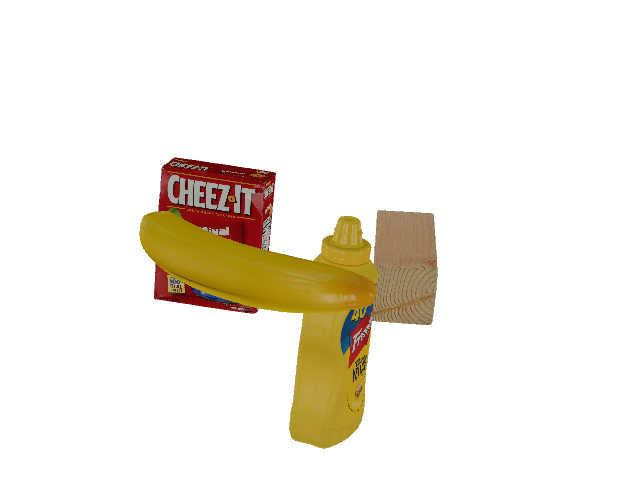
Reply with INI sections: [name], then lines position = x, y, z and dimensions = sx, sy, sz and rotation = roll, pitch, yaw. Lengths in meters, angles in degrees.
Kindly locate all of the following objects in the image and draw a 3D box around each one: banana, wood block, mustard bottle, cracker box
[banana]
position = -0.058, 0.011, 0.696
dimensions = 0.198, 0.037, 0.069
rotation = 22, 37, 37
[wood block]
position = 0.124, 0.036, 1.587
dimensions = 0.091, 0.090, 0.206
rotation = 4, 24, 3
[mustard bottle]
position = 0.014, 0.072, 0.903
dimensions = 0.058, 0.192, 0.096
rotation = 13, 21, 20
[cracker box]
position = -0.162, -0.005, 1.617
dimensions = 0.164, 0.214, 0.072
rotation = 9, 18, 8

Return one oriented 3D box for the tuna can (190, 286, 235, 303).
[tuna can]
position = -0.093, 0.036, 1.111
dimensions = 0.086, 0.034, 0.086
rotation = 5, 19, -2
